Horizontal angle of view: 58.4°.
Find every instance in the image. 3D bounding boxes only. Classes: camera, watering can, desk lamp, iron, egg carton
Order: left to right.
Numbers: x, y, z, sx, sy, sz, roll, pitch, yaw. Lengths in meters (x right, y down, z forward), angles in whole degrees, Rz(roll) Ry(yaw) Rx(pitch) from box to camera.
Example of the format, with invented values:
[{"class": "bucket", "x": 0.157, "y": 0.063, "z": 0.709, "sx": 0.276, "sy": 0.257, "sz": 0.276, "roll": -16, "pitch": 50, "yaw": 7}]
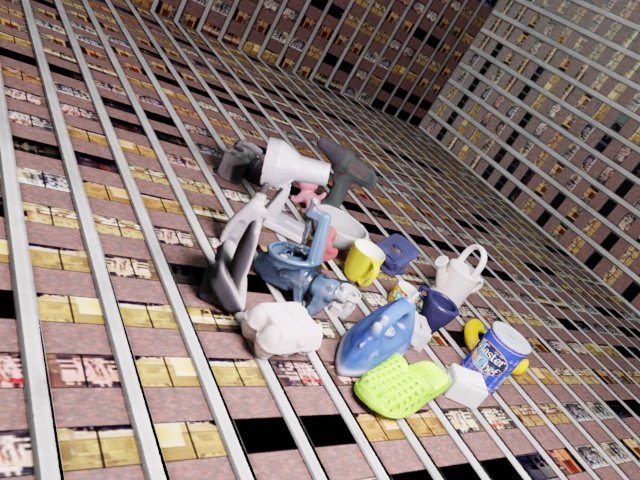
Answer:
[{"class": "camera", "x": -0.197, "y": -0.211, "z": 1.613, "sx": 0.137, "sy": 0.100, "sz": 0.143, "roll": 32, "pitch": 23, "yaw": 0}, {"class": "egg carton", "x": -0.068, "y": 0.167, "z": 1.052, "sx": 0.151, "sy": 0.069, "sz": 0.107, "roll": 4, "pitch": 35, "yaw": -48}, {"class": "desk lamp", "x": -0.079, "y": -0.131, "z": 1.455, "sx": 0.203, "sy": 0.213, "sz": 0.118, "roll": 27, "pitch": 23, "yaw": -11}, {"class": "iron", "x": 0.127, "y": 0.184, "z": 1.170, "sx": 0.118, "sy": 0.141, "sz": 0.259, "roll": 39, "pitch": 24, "yaw": 17}, {"class": "watering can", "x": 0.396, "y": 0.097, "z": 1.616, "sx": 0.173, "sy": 0.194, "sz": 0.100, "roll": 7, "pitch": 33, "yaw": -45}]

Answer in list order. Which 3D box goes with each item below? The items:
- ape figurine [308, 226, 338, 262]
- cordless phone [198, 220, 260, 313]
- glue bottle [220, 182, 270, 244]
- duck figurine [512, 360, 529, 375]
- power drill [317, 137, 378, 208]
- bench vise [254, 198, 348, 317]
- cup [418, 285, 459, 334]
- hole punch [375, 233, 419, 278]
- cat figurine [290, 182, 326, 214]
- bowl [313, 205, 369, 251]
[{"class": "ape figurine", "x": 0.013, "y": 0.005, "z": 1.452, "sx": 0.076, "sy": 0.092, "sz": 0.077, "roll": 2, "pitch": 37, "yaw": -50}, {"class": "cordless phone", "x": -0.148, "y": 0.030, "z": 1.080, "sx": 0.094, "sy": 0.185, "sz": 0.147, "roll": 23, "pitch": 24, "yaw": -19}, {"class": "glue bottle", "x": -0.152, "y": -0.054, "z": 1.260, "sx": 0.078, "sy": 0.173, "sz": 0.037, "roll": 27, "pitch": 23, "yaw": -11}, {"class": "duck figurine", "x": 0.505, "y": 0.296, "z": 1.490, "sx": 0.105, "sy": 0.086, "sz": 0.077, "roll": 28, "pitch": 23, "yaw": -8}, {"class": "power drill", "x": 0.049, "y": -0.180, "z": 1.721, "sx": 0.230, "sy": 0.208, "sz": 0.075, "roll": 21, "pitch": 25, "yaw": -25}, {"class": "bench vise", "x": -0.012, "y": 0.035, "z": 1.195, "sx": 0.207, "sy": 0.219, "sz": 0.121, "roll": 31, "pitch": 23, "yaw": -1}, {"class": "cup", "x": 0.273, "y": 0.179, "z": 1.425, "sx": 0.117, "sy": 0.095, "sz": 0.092, "roll": 43, "pitch": 25, "yaw": 25}, {"class": "hole punch", "x": 0.211, "y": 0.041, "z": 1.629, "sx": 0.108, "sy": 0.091, "sz": 0.101, "roll": 44, "pitch": 26, "yaw": 27}, {"class": "cat figurine", "x": -0.028, "y": -0.149, "z": 1.678, "sx": 0.067, "sy": 0.117, "sz": 0.127, "roll": 5, "pitch": 35, "yaw": -47}, {"class": "bowl", "x": 0.045, "y": -0.021, "z": 1.567, "sx": 0.168, "sy": 0.074, "sz": 0.167, "roll": 27, "pitch": 23, "yaw": -12}]
